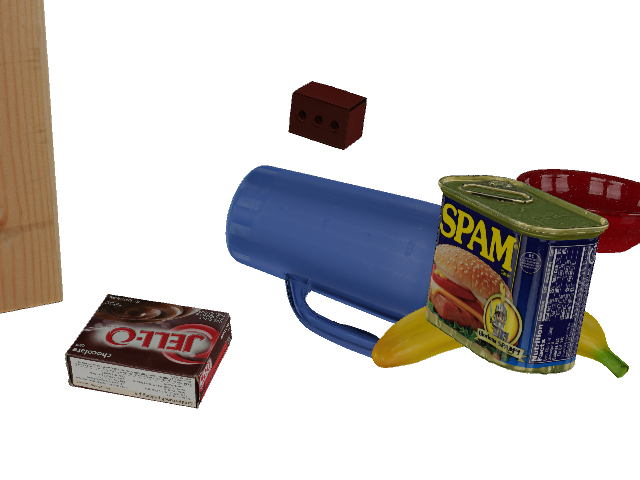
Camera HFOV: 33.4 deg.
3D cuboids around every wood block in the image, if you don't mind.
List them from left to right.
[{"bbox_3d":[-0.206,-0.067,0.602,0.090,0.206,0.090,-11,27,-28],"label":"wood block"}]

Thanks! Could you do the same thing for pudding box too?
[{"bbox_3d":[-0.139,0.089,0.876,0.113,0.039,0.090,6,30,11],"label":"pudding box"}]

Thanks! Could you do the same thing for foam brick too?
[{"bbox_3d":[0.008,-0.149,1.263,0.078,0.053,0.051,19,32,21],"label":"foam brick"}]

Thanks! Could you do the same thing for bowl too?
[{"bbox_3d":[0.280,-0.027,1.106,0.162,0.055,0.162,5,19,-2],"label":"bowl"}]

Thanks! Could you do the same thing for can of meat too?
[{"bbox_3d":[0.104,0.017,0.592,0.057,0.084,0.102,-3,20,-28],"label":"can of meat"}]

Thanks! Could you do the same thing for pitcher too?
[{"bbox_3d":[0.025,0.012,1.084,0.243,0.145,0.149,17,22,21],"label":"pitcher"}]

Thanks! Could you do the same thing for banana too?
[{"bbox_3d":[0.132,0.068,0.803,0.197,0.037,0.069,2,34,-9],"label":"banana"}]
